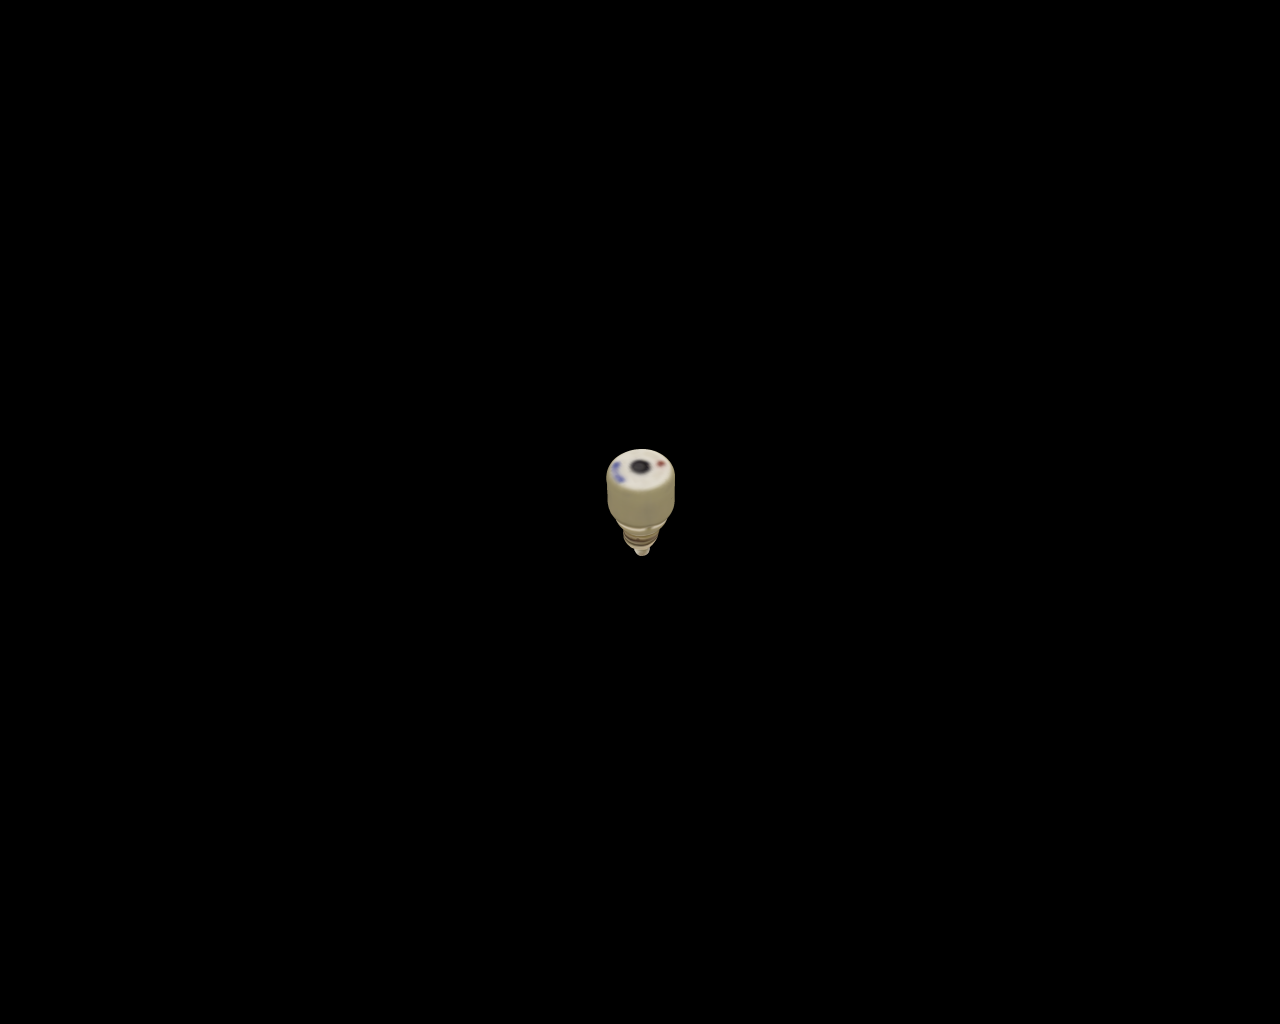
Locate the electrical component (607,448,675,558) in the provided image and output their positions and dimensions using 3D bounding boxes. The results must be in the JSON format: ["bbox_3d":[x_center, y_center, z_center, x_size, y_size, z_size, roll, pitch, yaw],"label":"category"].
[{"bbox_3d":[0.001,-0.003,0.650,0.040,0.040,0.078,0,-45,0],"label":"electrical component"}]
